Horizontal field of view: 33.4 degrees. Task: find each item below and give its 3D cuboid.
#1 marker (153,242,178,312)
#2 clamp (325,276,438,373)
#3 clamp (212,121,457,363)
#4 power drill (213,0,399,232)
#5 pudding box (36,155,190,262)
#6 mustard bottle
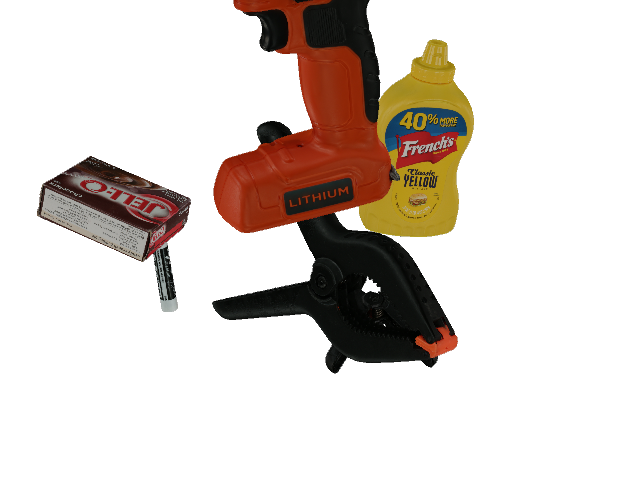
[{"bbox_3d":[-0.176,0.023,1.185,0.020,0.121,0.020,-5,25,2],"label":"marker"},{"bbox_3d":[0.071,0.081,1.193,0.120,0.171,0.039,7,-43,0],"label":"clamp"},{"bbox_3d":[0.010,0.016,0.762,0.210,0.165,0.036,25,25,35],"label":"clamp"},{"bbox_3d":[-0.025,-0.098,0.575,0.184,0.188,0.057,-13,39,-18],"label":"power drill"},{"bbox_3d":[-0.189,-0.030,0.983,0.113,0.039,0.090,21,25,9],"label":"pudding box"},{"bbox_3d":[0.096,-0.098,1.025,0.096,0.192,0.058,3,28,-9],"label":"mustard bottle"}]
